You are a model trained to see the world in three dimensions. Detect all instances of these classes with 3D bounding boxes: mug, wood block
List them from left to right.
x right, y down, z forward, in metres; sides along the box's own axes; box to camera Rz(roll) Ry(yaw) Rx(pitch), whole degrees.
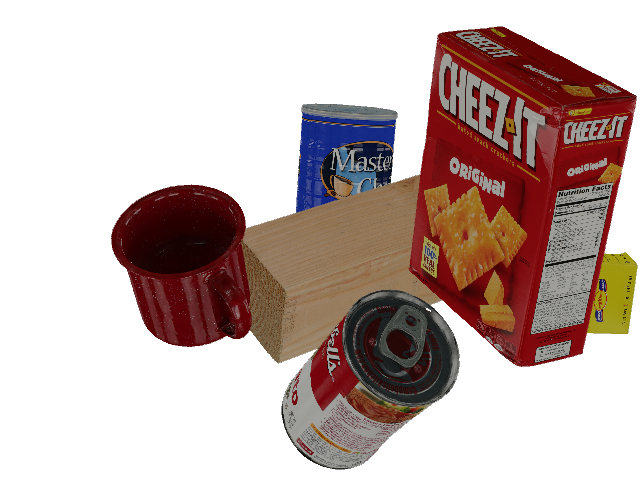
[{"bbox_3d":[-0.086,0.027,0.752,0.093,0.081,0.117,-34,51,-26],"label":"mug"},{"bbox_3d":[0.029,0.022,0.976,0.205,0.090,0.091,-18,44,-28],"label":"wood block"}]

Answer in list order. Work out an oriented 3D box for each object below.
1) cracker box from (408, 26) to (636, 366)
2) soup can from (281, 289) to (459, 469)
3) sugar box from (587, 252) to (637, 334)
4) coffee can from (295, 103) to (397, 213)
[{"bbox_3d":[0.143,-0.036,0.817,0.072,0.214,0.164,-11,32,-24],"label":"cracker box"},{"bbox_3d":[0.026,0.081,0.603,0.068,0.068,0.102,0,-30,-25],"label":"soup can"},{"bbox_3d":[0.280,0.062,1.269,0.176,0.093,0.048,0,19,-4],"label":"sugar box"},{"bbox_3d":[0.026,-0.072,1.149,0.103,0.140,0.103,4,11,-1],"label":"coffee can"}]
